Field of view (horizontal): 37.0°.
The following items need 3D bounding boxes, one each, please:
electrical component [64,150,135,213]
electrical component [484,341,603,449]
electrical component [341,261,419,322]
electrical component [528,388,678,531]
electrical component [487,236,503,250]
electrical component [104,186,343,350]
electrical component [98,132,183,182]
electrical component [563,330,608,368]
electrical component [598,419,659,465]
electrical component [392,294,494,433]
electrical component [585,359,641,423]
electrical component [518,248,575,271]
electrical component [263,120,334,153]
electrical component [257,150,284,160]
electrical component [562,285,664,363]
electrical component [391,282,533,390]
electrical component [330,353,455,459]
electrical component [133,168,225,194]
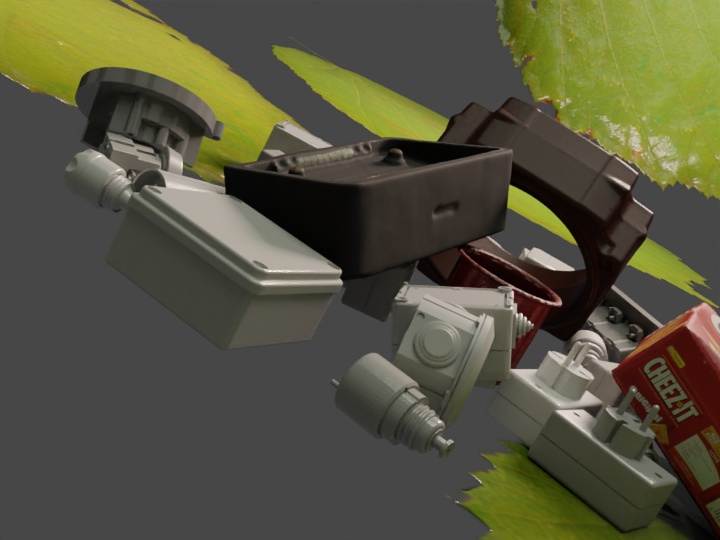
[{"bbox_3d":[-0.175,-0.057,0.754,0.061,0.035,0.035,33,14,9],"label":"electrical component"},{"bbox_3d":[0.143,0.084,0.777,0.047,0.075,0.083,37,16,31],"label":"electrical component"},{"bbox_3d":[0.000,0.000,0.865,0.077,0.047,0.066,24,13,7],"label":"electrical component"},{"bbox_3d":[0.170,0.116,0.713,0.083,0.075,0.047,37,16,33],"label":"electrical component"},{"bbox_3d":[0.100,-0.029,1.141,0.108,0.060,0.108,27,13,-7],"label":"electrical component"},{"bbox_3d":[-0.084,-0.002,0.682,0.109,0.056,0.109,34,14,23],"label":"electrical component"},{"bbox_3d":[-0.167,-0.074,0.813,0.055,0.048,0.066,13,18,-25],"label":"electrical component"},{"bbox_3d":[0.208,0.082,0.991,0.040,0.040,0.078,29,14,2],"label":"electrical component"},{"bbox_3d":[0.189,0.134,0.754,0.043,0.043,0.062,17,18,-38],"label":"electrical component"},{"bbox_3d":[0.050,0.058,0.682,0.051,0.080,0.080,24,13,6],"label":"electrical component"},{"bbox_3d":[0.226,0.116,0.886,0.083,0.047,0.076,13,20,-48],"label":"electrical component"},{"bbox_3d":[0.185,0.017,1.138,0.061,0.061,0.096,30,14,9],"label":"electrical component"},{"bbox_3d":[-0.055,-0.106,1.120,0.096,0.061,0.061,28,14,0],"label":"electrical component"},{"bbox_3d":[-0.063,-0.080,1.034,0.066,0.047,0.077,32,15,14],"label":"electrical component"},{"bbox_3d":[0.252,0.067,1.068,0.063,0.078,0.121,-7,25,-15],"label":"electrical component"},{"bbox_3d":[0.072,0.046,0.750,0.096,0.061,0.061,3,11,8],"label":"electrical component"},{"bbox_3d":[0.021,0.081,0.621,0.078,0.040,0.040,35,15,26],"label":"electrical component"},{"bbox_3d":[-0.125,-0.046,0.792,0.081,0.043,0.043,12,21,-49],"label":"electrical component"}]
